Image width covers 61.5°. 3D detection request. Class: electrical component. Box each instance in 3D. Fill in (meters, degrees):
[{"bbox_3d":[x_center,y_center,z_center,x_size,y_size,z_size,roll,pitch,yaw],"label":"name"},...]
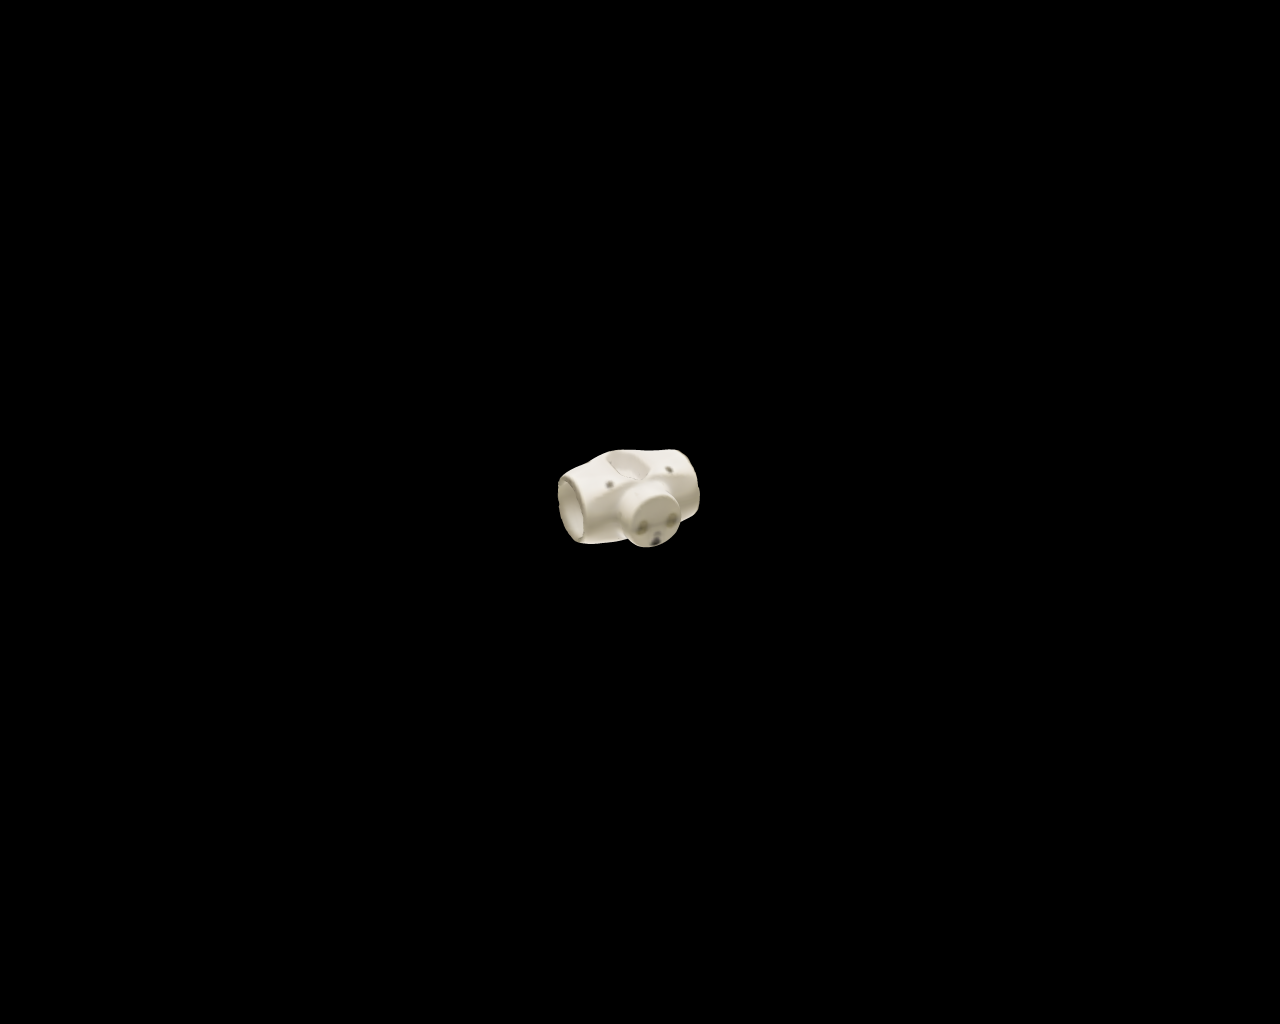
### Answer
[{"bbox_3d":[0.001,-0.003,0.650,0.077,0.043,0.079,-13,32,-22],"label":"electrical component"}]
